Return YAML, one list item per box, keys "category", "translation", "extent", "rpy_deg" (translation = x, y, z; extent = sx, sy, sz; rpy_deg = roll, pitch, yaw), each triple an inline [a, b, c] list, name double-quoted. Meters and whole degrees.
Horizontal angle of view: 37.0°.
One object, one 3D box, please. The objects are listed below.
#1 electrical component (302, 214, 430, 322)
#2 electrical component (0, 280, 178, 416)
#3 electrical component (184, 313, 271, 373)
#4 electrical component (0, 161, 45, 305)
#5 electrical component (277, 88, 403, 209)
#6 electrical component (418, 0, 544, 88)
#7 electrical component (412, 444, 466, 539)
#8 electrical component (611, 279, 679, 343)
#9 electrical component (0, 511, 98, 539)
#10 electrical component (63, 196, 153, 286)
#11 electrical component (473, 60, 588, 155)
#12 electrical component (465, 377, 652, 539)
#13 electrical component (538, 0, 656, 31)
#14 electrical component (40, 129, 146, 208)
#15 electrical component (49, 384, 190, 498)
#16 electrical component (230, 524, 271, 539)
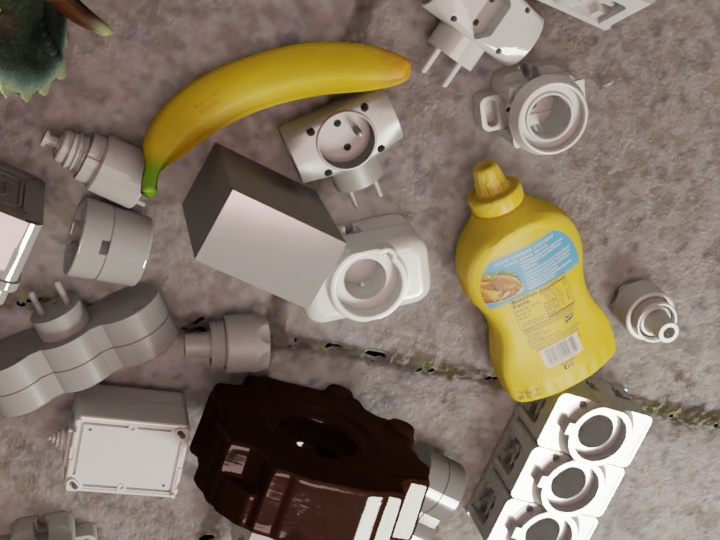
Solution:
- category: "electrical component"
  translation: [0.000, 0.000, 0.781]
  extent: [0.095, 0.059, 0.053]
  rpy_deg: [-12, 115, -9]
- category: "electrical component"
  translation: [-0.205, 0.041, 0.751]
  extent: [0.138, 0.052, 0.073]
  rpy_deg: [-23, 116, -4]
- category: "electrical component"
  translation: [-0.098, 0.054, 0.789]
  extent: [0.062, 0.043, 0.043]
  rpy_deg: [-2, 113, -12]
- category: "electrical component"
  translation: [-0.245, -0.032, 0.676]
  extent: [0.078, 0.113, 0.057]
  rpy_deg: [23, 102, -22]
- category: "electrical component"
  translation: [-0.007, -0.080, 0.753]
  extent: [0.077, 0.044, 0.079]
  rpy_deg: [-25, 117, -3]
- category: "electrical component"
  translation: [0.073, -0.163, 0.738]
  extent: [0.077, 0.043, 0.079]
  rpy_deg: [30, 103, -24]
- category: "electrical component"
  translation: [0.018, 0.200, 0.876]
  extent: [0.074, 0.052, 0.138]
  rpy_deg: [30, 103, -24]
- category: "electrical component"
  translation: [0.231, 0.036, 0.854]
  extent: [0.043, 0.062, 0.043]
  rpy_deg: [-5, 114, -12]
- category: "electrical component"
  translation: [-0.240, 0.225, 0.819]
  extent: [0.078, 0.057, 0.058]
  rpy_deg: [-7, 114, -11]
- category: "electrical component"
  translation: [-0.171, -0.018, 0.734]
  extent: [0.047, 0.055, 0.055]
  rpy_deg: [15, 108, -24]
- category: "electrical component"
  translation: [0.127, -0.115, 0.765]
  extent: [0.078, 0.057, 0.058]
  rpy_deg: [-14, 115, -8]
- category: "electrical component"
  translation: [0.165, 0.164, 0.893]
  extent: [0.089, 0.061, 0.150]
  rpy_deg: [17, 108, -20]
- category: "electrical component"
  translation: [0.124, -0.230, 0.692]
  extent: [0.150, 0.062, 0.089]
  rpy_deg: [18, 77, -21]
- category: "electrical component"
  translation: [-0.174, -0.072, 0.717]
  extent: [0.078, 0.040, 0.040]
  rpy_deg: [25, 105, -22]
- category: "electrical component"
  translation: [-0.178, 0.122, 0.787]
  extent: [0.096, 0.061, 0.061]
  rpy_deg: [8, 111, -17]
- category: "electrical component"
  translation: [-0.063, 0.189, 0.848]
  extent: [0.050, 0.055, 0.089]
  rpy_deg: [17, 108, -20]
